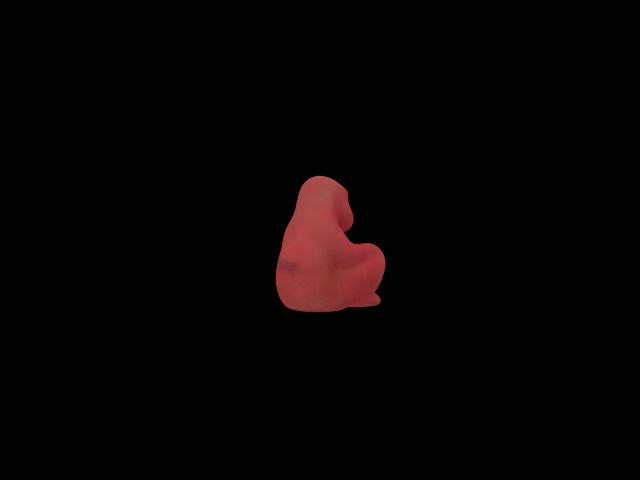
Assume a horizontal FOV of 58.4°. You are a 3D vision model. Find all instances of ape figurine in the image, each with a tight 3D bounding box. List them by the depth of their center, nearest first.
[{"bbox_3d":[0.004,0.001,0.400,0.076,0.092,0.077,-3,6,-33],"label":"ape figurine"}]
